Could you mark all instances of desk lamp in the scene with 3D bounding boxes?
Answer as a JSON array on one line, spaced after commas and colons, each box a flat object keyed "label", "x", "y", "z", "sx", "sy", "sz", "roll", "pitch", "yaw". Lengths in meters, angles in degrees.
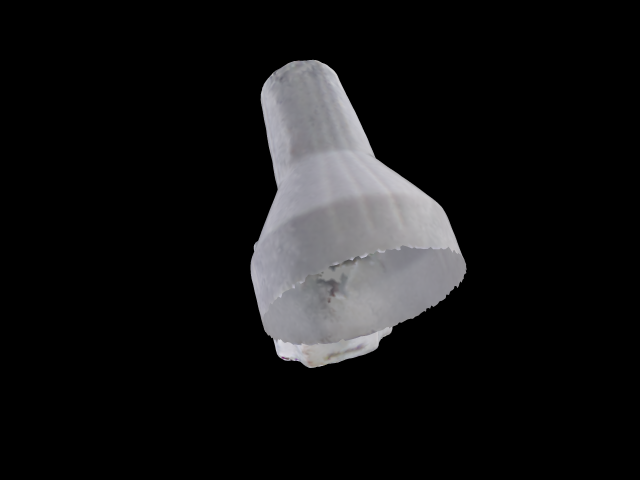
[{"label": "desk lamp", "x": 0.004, "y": 0.001, "z": 0.400, "sx": 0.118, "sy": 0.214, "sz": 0.203, "roll": -11, "pitch": 47, "yaw": -10}]
